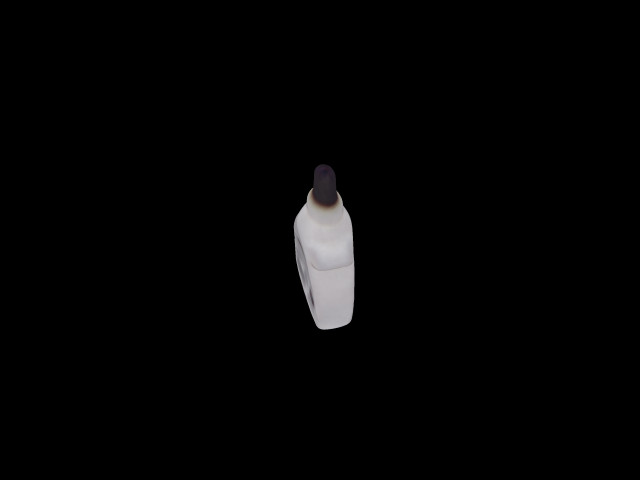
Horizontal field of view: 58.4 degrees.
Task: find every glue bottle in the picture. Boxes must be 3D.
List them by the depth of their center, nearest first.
[{"bbox_3d":[0.004,0.001,0.400,0.037,0.173,0.078,-14,64,-6],"label":"glue bottle"}]
